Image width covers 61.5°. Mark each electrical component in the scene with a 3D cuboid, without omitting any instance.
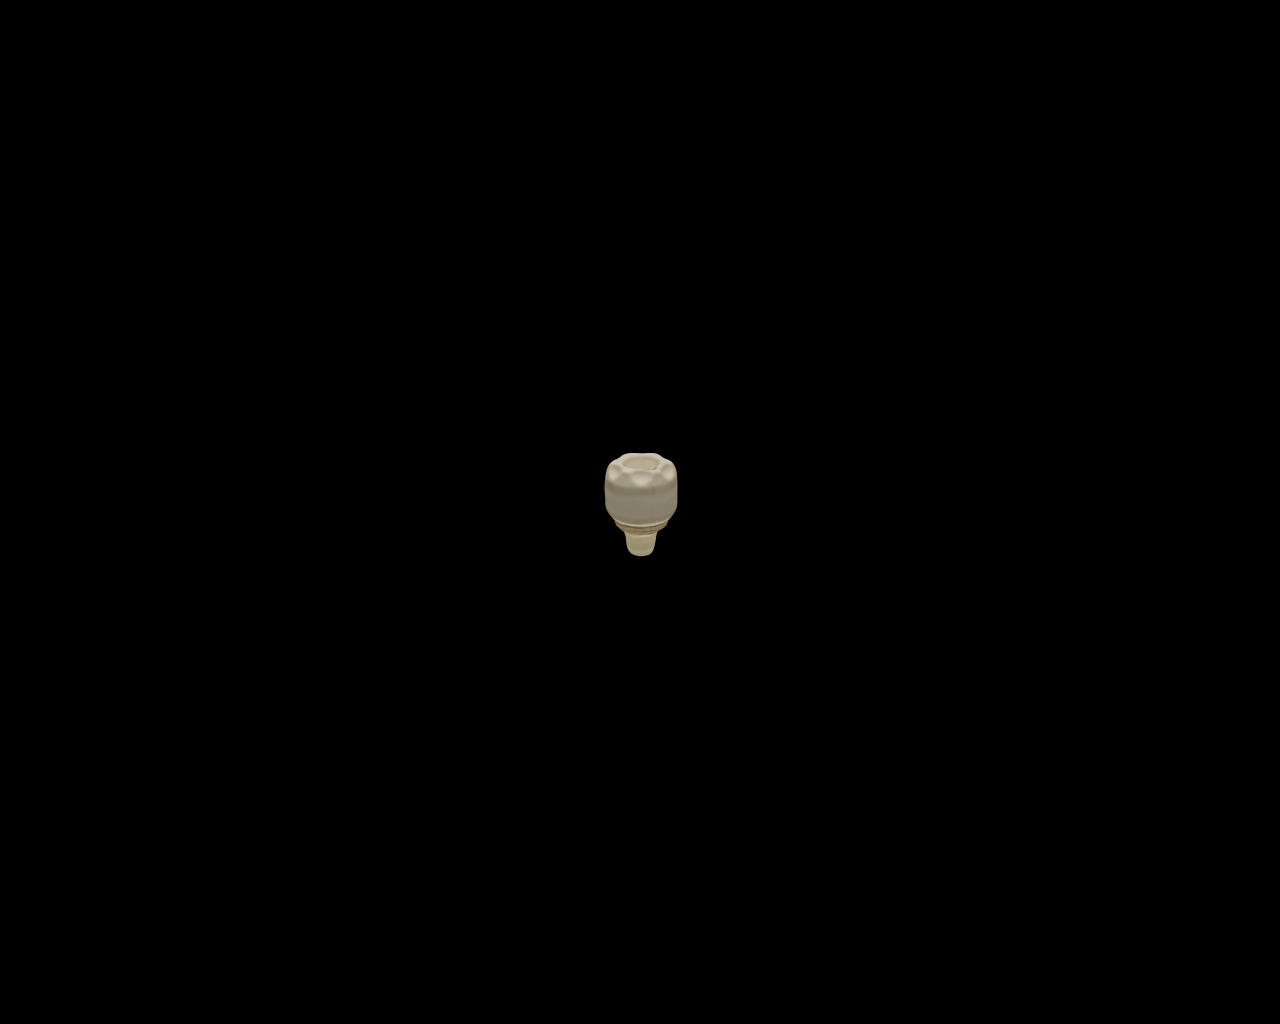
[{"bbox_3d":[0.001,-0.003,0.650,0.043,0.062,0.043,0,22,0],"label":"electrical component"}]
